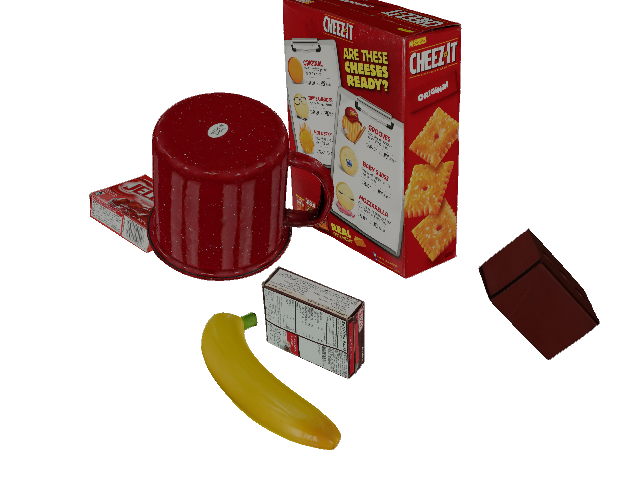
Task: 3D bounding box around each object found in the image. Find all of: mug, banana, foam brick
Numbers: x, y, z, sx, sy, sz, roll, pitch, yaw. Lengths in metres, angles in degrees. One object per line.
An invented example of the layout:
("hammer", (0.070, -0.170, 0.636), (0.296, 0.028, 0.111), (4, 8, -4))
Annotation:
("mug", (-0.049, -0.034, 0.655), (0.117, 0.093, 0.081), (8, -45, 2))
("banana", (-0.051, 0.103, 0.846), (0.069, 0.037, 0.198), (-7, 29, -22))
("foam brick", (0.169, 0.042, 0.826), (0.051, 0.078, 0.053), (-39, 23, 16))

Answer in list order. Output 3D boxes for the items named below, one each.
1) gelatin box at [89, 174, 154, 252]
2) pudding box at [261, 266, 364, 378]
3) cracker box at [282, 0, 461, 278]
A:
("gelatin box", (-0.171, -0.029, 1.047), (0.089, 0.030, 0.073), (30, 35, 31))
("pudding box", (-0.007, 0.088, 1.148), (0.114, 0.090, 0.039), (20, 43, 25))
("cracker box", (0.045, -0.097, 0.932), (0.072, 0.214, 0.164), (-21, 33, -32))
